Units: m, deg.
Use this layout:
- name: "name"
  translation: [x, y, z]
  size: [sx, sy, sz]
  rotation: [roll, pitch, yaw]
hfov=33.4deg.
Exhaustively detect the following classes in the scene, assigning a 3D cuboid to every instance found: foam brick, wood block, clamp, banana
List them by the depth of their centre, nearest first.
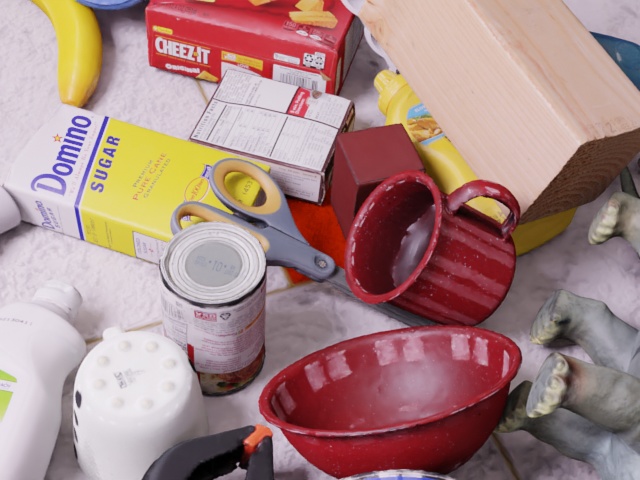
- name: "clamp"
  translation: [-0.087, 0.160, 0.589]
  size: [0.120, 0.039, 0.171]
  rotation: [28, 40, 6]
- name: "wood block"
  translation: [0.129, -0.123, 0.752]
  size: [0.090, 0.091, 0.206]
  rotation: [-16, 62, -34]
- name: "foam brick"
  translation: [0.040, -0.039, 0.782]
  size: [0.053, 0.078, 0.051]
  rotation: [-11, 54, -13]
- name: "banana"
  translation: [-0.224, -0.184, 0.911]
  size: [0.069, 0.037, 0.198]
  rotation: [-36, 57, -5]

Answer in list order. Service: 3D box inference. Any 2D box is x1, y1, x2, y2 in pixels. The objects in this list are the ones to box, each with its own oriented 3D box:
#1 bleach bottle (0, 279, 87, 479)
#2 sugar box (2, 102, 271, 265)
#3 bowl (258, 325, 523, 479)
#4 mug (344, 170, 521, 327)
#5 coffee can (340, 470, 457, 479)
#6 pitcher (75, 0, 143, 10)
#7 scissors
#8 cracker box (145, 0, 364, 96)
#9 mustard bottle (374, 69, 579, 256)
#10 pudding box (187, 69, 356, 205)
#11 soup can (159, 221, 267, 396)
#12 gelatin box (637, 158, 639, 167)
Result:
- name: "bleach bottle"
  translation: [-0.200, 0.125, 0.634]
  size: [0.103, 0.068, 0.250]
  rotation: [7, 47, 17]
- name: "sugar box"
  translation: [-0.134, -0.037, 0.786]
  size: [0.176, 0.048, 0.093]
  rotation: [18, 53, 8]
- name: "bowl"
  translation: [0.046, 0.105, 0.648]
  size: [0.162, 0.055, 0.162]
  rotation: [-12, 13, 3]
- name: "mug"
  translation: [0.084, 0.003, 0.710]
  size: [0.081, 0.117, 0.093]
  rotation: [24, 35, -32]
- name: "coffee can"
  translation: [0.043, 0.208, 0.562]
  size: [0.103, 0.103, 0.140]
  rotation: [3, 50, -3]
- name: "pitcher"
  translation: [-0.173, -0.308, 0.942]
  size: [0.145, 0.149, 0.242]
  rotation: [29, 42, -16]
- name: "scissors"
  translation: [-0.005, 0.001, 0.749]
  size: [0.201, 0.016, 0.096]
  rotation: [16, 55, -13]
- name: "cracker box"
  translation: [-0.037, -0.221, 0.929]
  size: [0.164, 0.072, 0.213]
  rotation: [15, 50, 7]
- name: "mustard bottle"
  translation: [0.105, -0.070, 0.824]
  size: [0.096, 0.058, 0.192]
  rotation: [-21, 55, -30]
- name: "pudding box"
  translation: [-0.037, -0.083, 0.837]
  size: [0.113, 0.039, 0.090]
  rotation: [14, 51, 10]
- name: "soup can"
  translation: [-0.068, 0.045, 0.688]
  size: [0.068, 0.102, 0.068]
  rotation: [2, 50, -3]
- name: "gelatin box"
  translation: [0.304, -0.043, 0.835]
  size: [0.073, 0.030, 0.089]
  rotation: [-12, 56, -14]
